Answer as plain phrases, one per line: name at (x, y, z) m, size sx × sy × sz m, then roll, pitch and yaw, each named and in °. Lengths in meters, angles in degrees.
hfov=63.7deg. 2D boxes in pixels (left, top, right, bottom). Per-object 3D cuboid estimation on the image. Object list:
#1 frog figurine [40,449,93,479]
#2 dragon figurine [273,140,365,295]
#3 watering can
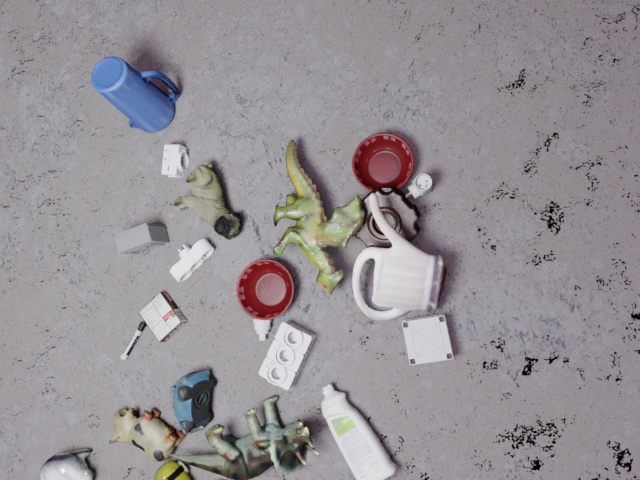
frog figurine at (-0.689, 0.665, 1.404) m, size 0.137 × 0.120 × 0.162 m, roll -11°, pitch 68°, yaw -8°
dragon figurine at (0.004, -0.067, 1.326) m, size 0.242 × 0.122 × 0.412 m, roll 0°, pitch 85°, yaw 23°
watering can at (0.195, 0.058, 1.247) m, size 0.224 × 0.106 × 0.341 m, roll 7°, pitch 117°, yaw 5°
